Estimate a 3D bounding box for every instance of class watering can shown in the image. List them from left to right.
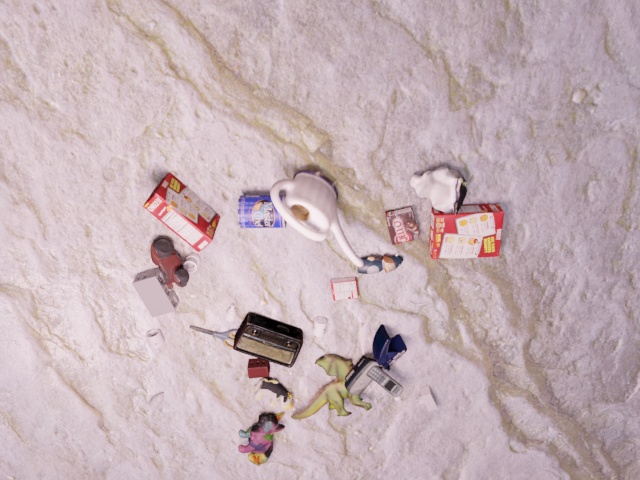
[{"bbox_3d":[0.005,-0.076,1.518,0.345,0.230,0.102,36,132,-18],"label":"watering can"}]

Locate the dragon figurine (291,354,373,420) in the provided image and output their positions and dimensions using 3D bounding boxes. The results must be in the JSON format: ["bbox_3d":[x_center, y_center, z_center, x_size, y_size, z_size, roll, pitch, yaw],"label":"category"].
[{"bbox_3d":[0.055,0.533,1.924,0.409,0.123,0.241,-16,99,6],"label":"dragon figurine"}]

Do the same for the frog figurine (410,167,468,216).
[{"bbox_3d":[0.357,-0.155,1.556,0.160,0.125,0.134,18,135,32],"label":"frog figurine"}]
